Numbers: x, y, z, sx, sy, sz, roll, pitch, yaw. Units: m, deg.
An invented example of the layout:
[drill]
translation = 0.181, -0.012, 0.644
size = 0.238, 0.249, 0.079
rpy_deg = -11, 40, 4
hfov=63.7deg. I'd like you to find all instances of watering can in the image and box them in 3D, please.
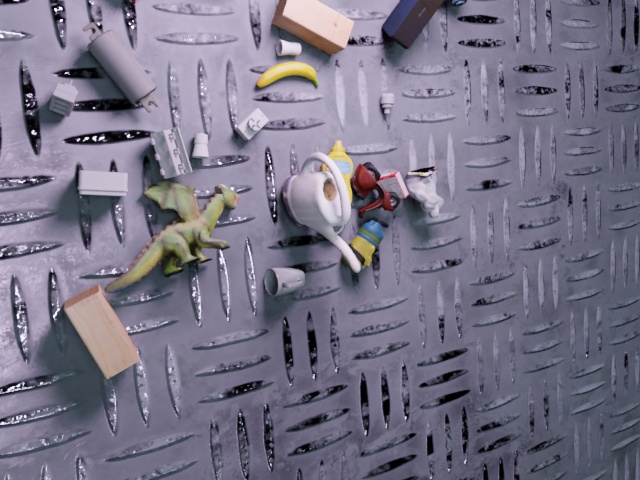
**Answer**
[watering can]
translation = 0.004, -0.074, 1.464
size = 0.105, 0.224, 0.344
rpy_deg = -23, 105, -40

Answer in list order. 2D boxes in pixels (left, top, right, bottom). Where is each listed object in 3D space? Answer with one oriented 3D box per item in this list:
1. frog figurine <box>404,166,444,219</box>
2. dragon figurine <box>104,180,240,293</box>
[frog figurine]
translation = 0.336, -0.149, 1.669
size = 0.122, 0.139, 0.157
rpy_deg = -6, 106, 10
[dragon figurine]
translation = -0.390, -0.037, 1.360
size = 0.413, 0.121, 0.243
rpy_deg = -20, 86, -25
